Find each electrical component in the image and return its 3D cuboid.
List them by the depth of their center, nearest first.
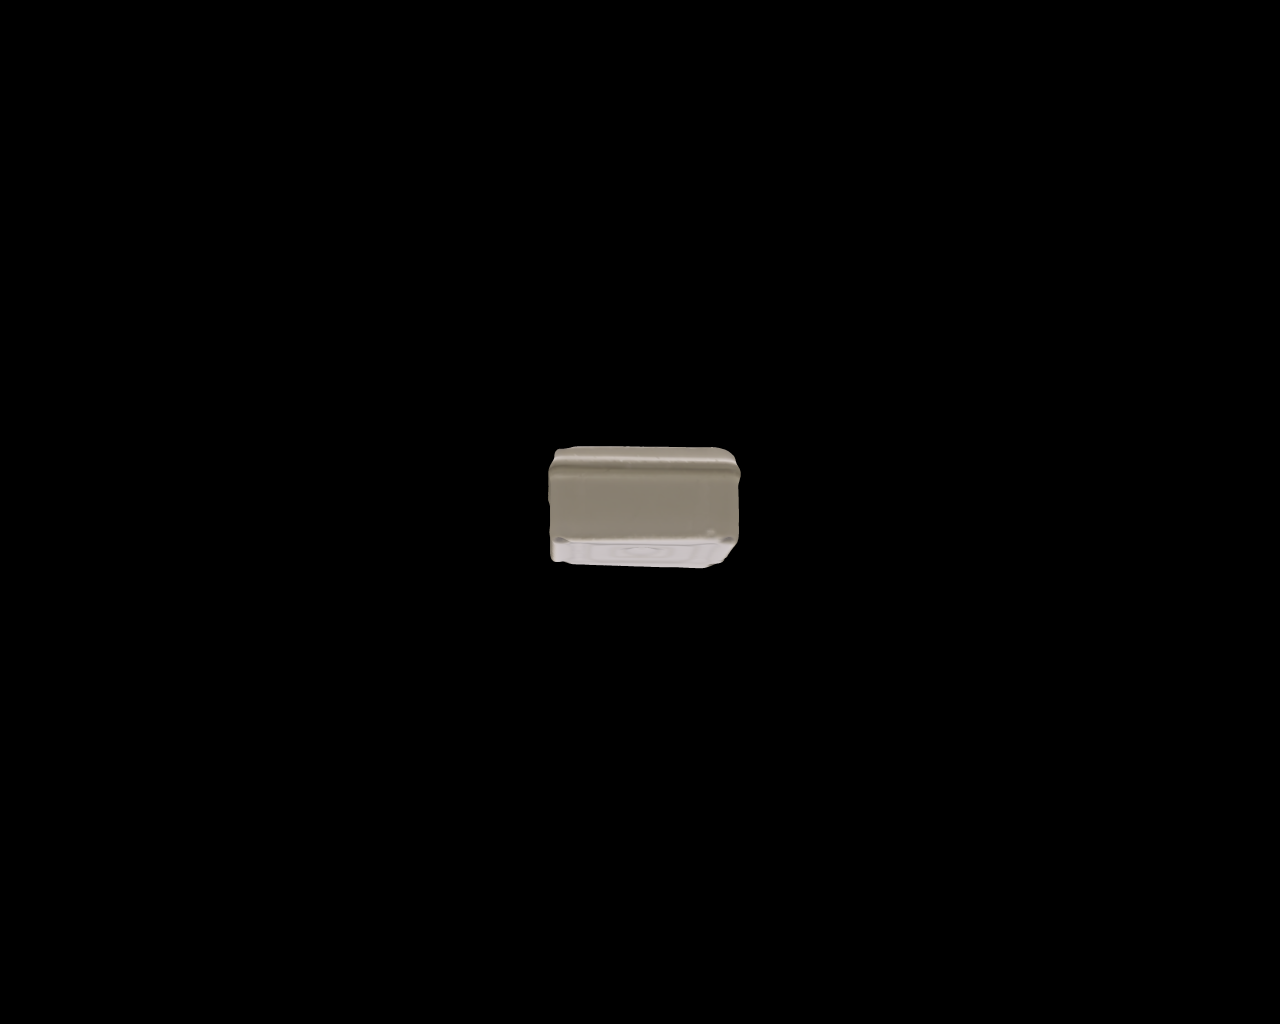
[{"bbox_3d":[0.001,-0.003,0.650,0.113,0.057,0.078,1,-15,-5],"label":"electrical component"}]
